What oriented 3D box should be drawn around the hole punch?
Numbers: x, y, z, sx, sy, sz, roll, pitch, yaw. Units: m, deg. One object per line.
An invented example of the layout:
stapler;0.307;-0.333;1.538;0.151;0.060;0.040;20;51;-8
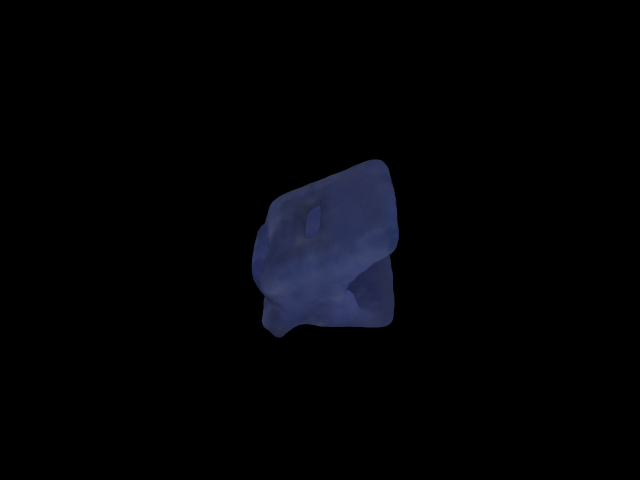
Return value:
hole punch;0.004;0.001;0.400;0.101;0.091;0.108;0;39;0
